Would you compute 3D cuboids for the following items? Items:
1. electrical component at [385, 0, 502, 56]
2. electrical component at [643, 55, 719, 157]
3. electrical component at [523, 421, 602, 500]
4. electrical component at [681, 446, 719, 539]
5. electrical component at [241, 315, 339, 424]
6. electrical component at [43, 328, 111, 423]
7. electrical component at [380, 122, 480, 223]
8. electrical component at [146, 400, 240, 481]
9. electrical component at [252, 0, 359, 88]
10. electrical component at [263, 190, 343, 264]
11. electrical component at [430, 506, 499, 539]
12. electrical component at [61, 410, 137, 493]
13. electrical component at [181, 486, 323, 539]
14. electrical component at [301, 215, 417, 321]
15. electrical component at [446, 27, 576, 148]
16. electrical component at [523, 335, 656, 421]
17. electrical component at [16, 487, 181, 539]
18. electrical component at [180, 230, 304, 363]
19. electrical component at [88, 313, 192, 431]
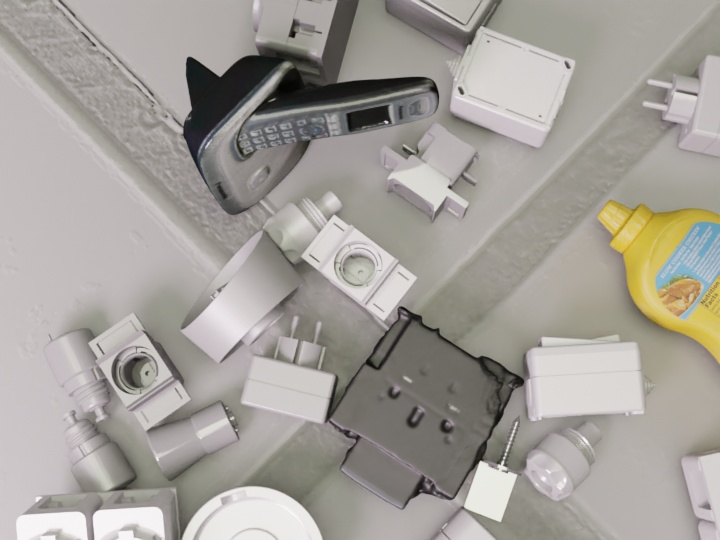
[{"bbox_3d":[0.063,-0.229,0.868,0.096,0.061,0.061,31,84,6],"label":"electrical component"},{"bbox_3d":[0.264,-0.133,0.852,0.077,0.047,0.065,13,82,4],"label":"electrical component"},{"bbox_3d":[0.158,0.141,0.817,0.062,0.043,0.043,-38,81,-23],"label":"electrical component"},{"bbox_3d":[0.304,0.201,0.791,0.089,0.061,0.150,-12,81,0],"label":"electrical component"},{"bbox_3d":[-0.049,0.074,0.832,0.066,0.047,0.076,13,83,3],"label":"electrical component"},{"bbox_3d":[-0.217,0.082,0.840,0.040,0.040,0.078,-27,81,-2],"label":"electrical component"},{"bbox_3d":[0.058,-0.079,0.855,0.081,0.042,0.063,35,81,6],"label":"electrical component"},{"bbox_3d":[-0.127,0.129,0.830,0.065,0.044,0.044,-26,81,-7],"label":"electrical component"},{"bbox_3d":[-0.031,-0.242,0.851,0.060,0.105,0.186,14,82,5],"label":"electrical component"},{"bbox_3d":[-0.042,-0.037,0.851,0.062,0.043,0.043,-39,82,-5],"label":"electrical component"},{"bbox_3d":[0.092,0.230,0.799,0.095,0.053,0.059,43,85,8],"label":"electrical component"},{"bbox_3d":[-0.206,0.144,0.831,0.040,0.040,0.078,-33,81,-3],"label":"electrical component"},{"bbox_3d":[-0.077,0.215,0.804,0.108,0.060,0.108,0,81,2],"label":"electrical component"},{"bbox_3d":[0.000,0.000,0.833,0.081,0.064,0.042,38,86,8],"label":"electrical component"},{"bbox_3d":[0.113,-0.145,0.853,0.096,0.061,0.061,22,83,5],"label":"electrical component"},{"bbox_3d":[0.175,0.081,0.815,0.096,0.061,0.061,-4,81,2],"label":"electrical component"},{"bbox_3d":[-0.183,0.260,0.781,0.105,0.060,0.186,-4,94,2],"label":"electrical component"},{"bbox_3d":[-0.092,0.021,0.819,0.099,0.099,0.064,-44,88,-5],"label":"electrical component"},{"bbox_3d":[-0.167,0.079,0.827,0.042,0.064,0.081,-34,82,-5],"label":"electrical component"}]
